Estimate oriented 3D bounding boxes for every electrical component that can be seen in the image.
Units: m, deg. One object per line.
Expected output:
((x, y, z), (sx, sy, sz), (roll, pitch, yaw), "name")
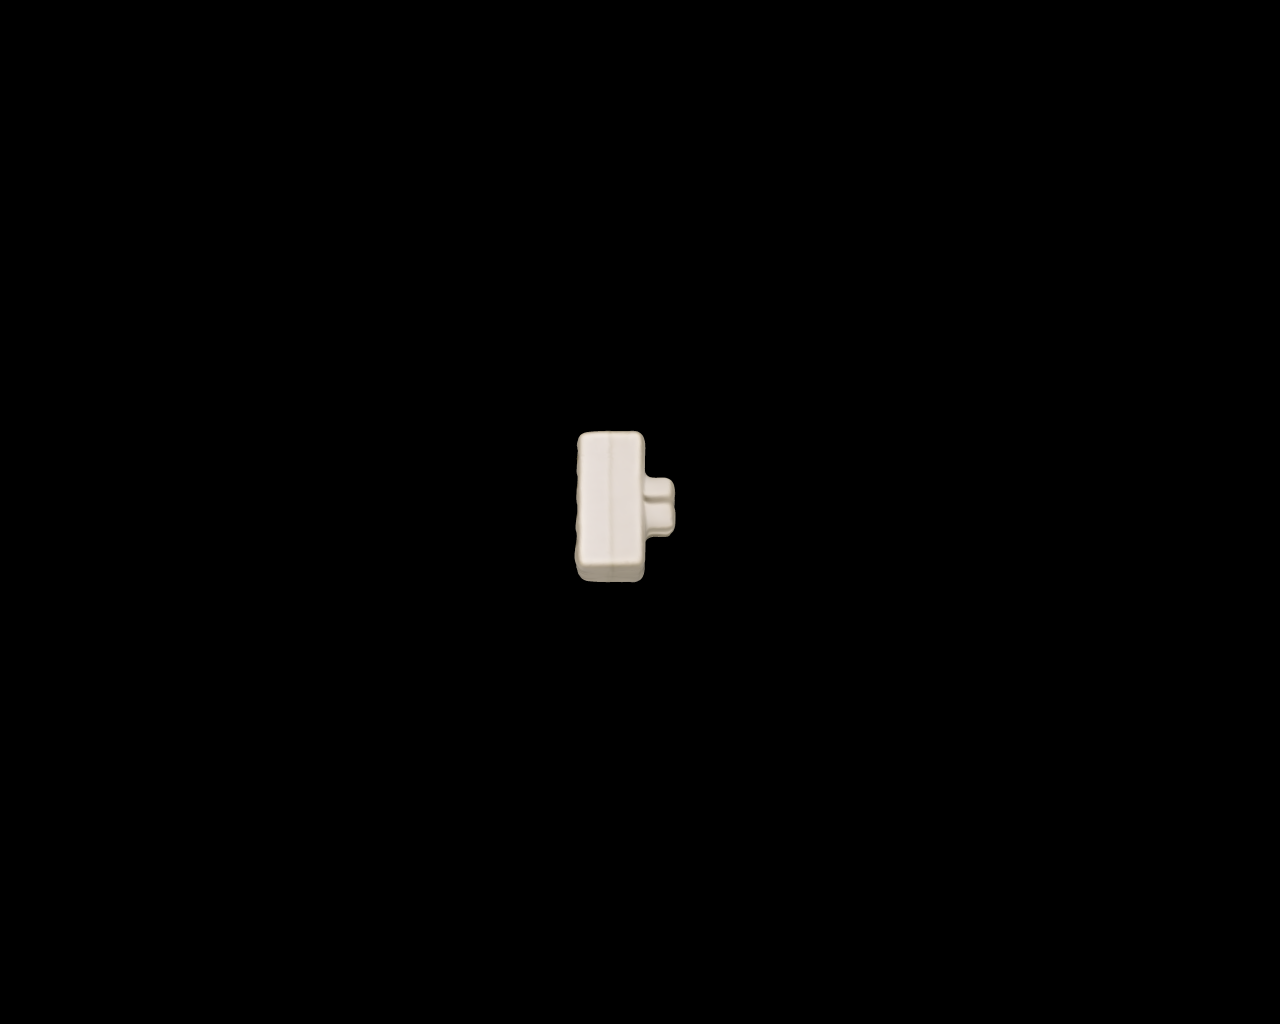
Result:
((0.001, -0.003, 0.650), (0.076, 0.083, 0.047), (0, -15, 0), "electrical component")
